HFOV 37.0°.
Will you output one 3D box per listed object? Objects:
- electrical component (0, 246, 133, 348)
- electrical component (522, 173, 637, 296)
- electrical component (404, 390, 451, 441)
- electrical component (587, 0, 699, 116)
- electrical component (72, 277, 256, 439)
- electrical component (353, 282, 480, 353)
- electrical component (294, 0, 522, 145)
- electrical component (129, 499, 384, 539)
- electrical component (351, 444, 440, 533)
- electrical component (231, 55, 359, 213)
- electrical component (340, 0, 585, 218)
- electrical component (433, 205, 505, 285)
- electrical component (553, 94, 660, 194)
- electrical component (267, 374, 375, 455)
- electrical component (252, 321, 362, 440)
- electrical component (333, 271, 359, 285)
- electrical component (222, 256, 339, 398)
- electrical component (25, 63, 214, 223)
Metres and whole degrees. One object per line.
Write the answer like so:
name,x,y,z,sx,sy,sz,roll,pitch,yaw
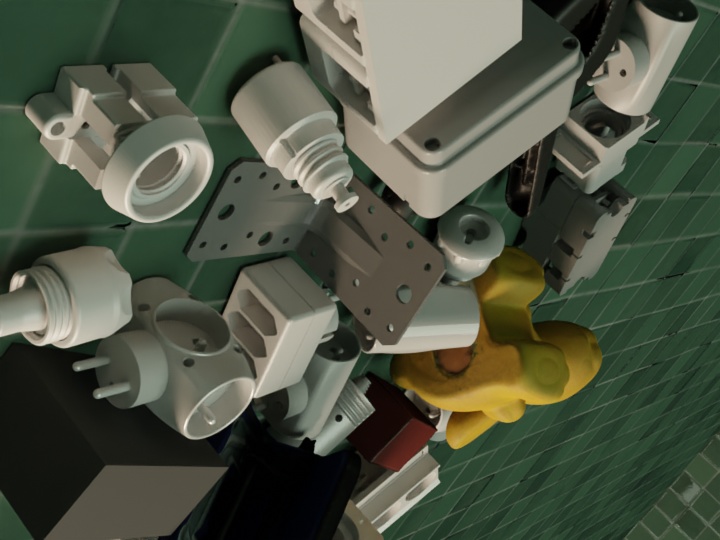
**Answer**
electrical component,-0.137,0.014,0.481,0.062,0.043,0.043,-17,143,-44
electrical component,0.167,-0.035,0.847,0.050,0.056,0.089,-25,148,-35
electrical component,0.070,0.124,0.953,0.077,0.044,0.079,-14,141,-48
electrical component,0.181,-0.143,0.723,0.079,0.043,0.077,-25,148,-36
electrical component,-0.105,0.047,0.538,0.079,0.077,0.044,-12,140,-48
electrical component,0.032,0.037,0.757,0.077,0.044,0.079,-2,169,-23
electrical component,0.017,-0.139,0.460,0.089,0.062,0.150,-39,154,-13
electrical component,-0.082,0.199,0.765,0.186,0.105,0.060,-13,140,-48
electrical component,0.004,0.193,0.934,0.121,0.063,0.078,-37,154,-16
electrical component,-0.027,-0.061,0.502,0.040,0.078,0.040,-33,165,-10
electrical component,0.053,-0.093,0.565,0.113,0.078,0.057,-37,156,-17
electrical component,0.071,-0.012,0.754,0.048,0.048,0.062,-29,157,-31
electrical component,0.174,-0.093,0.788,0.081,0.042,0.063,-34,154,-21
electrical component,-0.025,0.106,0.785,0.081,0.043,0.043,-41,154,-8
electrical component,-0.045,0.077,0.712,0.079,0.043,0.077,-17,143,-45
electrical component,0.000,0.000,0.675,0.035,0.035,0.061,-36,156,-18
electrical component,-0.039,0.030,0.645,0.077,0.047,0.065,-16,142,-46
electrical component,-0.092,-0.052,0.435,0.066,0.055,0.048,-15,141,-47
